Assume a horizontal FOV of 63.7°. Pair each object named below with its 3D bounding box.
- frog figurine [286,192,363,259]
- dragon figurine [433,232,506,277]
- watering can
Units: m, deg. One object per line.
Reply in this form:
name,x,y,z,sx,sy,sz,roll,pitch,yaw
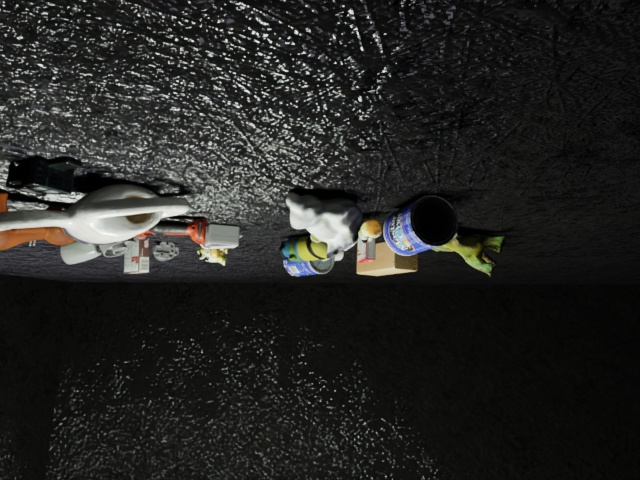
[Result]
frog figurine,0.003,-0.052,1.035,0.158,0.124,0.137,42,166,-13
dragon figurine,0.378,0.018,1.432,0.243,0.123,0.406,16,173,18
watering can,-0.423,-0.045,0.954,0.349,0.104,0.223,-9,179,-39
